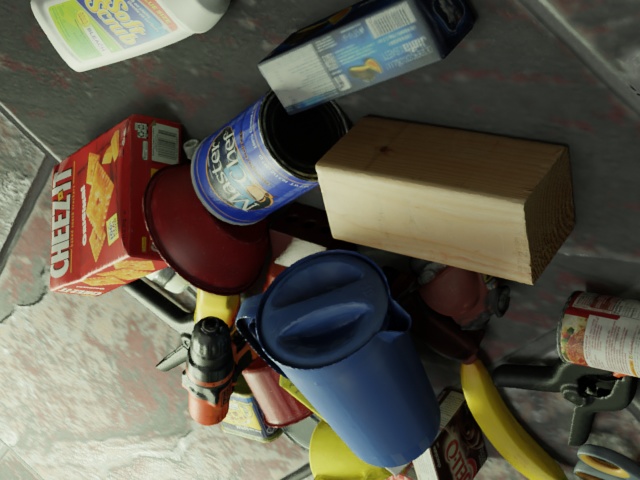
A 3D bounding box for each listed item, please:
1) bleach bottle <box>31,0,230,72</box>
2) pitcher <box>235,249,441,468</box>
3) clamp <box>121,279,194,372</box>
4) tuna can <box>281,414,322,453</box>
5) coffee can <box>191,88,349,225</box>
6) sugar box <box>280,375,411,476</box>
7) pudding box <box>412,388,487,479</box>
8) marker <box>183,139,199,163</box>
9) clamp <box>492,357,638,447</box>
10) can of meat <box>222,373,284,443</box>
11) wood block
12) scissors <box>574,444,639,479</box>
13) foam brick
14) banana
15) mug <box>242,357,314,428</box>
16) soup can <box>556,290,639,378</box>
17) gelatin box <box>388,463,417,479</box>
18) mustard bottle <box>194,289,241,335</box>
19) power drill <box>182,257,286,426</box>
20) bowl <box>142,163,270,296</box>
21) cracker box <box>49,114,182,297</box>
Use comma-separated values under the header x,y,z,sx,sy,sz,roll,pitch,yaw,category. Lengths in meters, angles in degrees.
x,y,z,sx,sy,sz,roll,pitch,yaw,category
-0.176,-0.237,1.049,0.251,0.068,0.102,-7,122,43,bleach bottle
0.030,0.129,1.073,0.149,0.145,0.242,53,175,43,pitcher
-0.173,0.121,1.428,0.210,0.036,0.164,3,128,38,clamp
-0.013,0.241,1.403,0.086,0.033,0.086,25,141,22,tuna can
-0.051,-0.083,1.051,0.103,0.102,0.141,50,143,-10,coffee can
0.034,0.189,1.239,0.176,0.093,0.048,37,105,-9,sugar box
0.144,0.237,1.205,0.039,0.089,0.113,10,133,38,pudding box
-0.127,-0.060,1.217,0.020,0.020,0.121,10,133,36,marker
0.246,0.140,1.054,0.120,0.039,0.172,30,144,0,clamp
-0.100,0.219,1.443,0.102,0.057,0.084,6,129,38,can of meat
0.111,-0.040,0.954,0.206,0.090,0.090,14,135,34,wood block
0.345,0.245,1.073,0.202,0.016,0.096,5,148,40,scissors
-0.007,0.001,1.140,0.078,0.052,0.051,17,137,29,foam brick
0.207,0.203,1.156,0.198,0.037,0.070,48,141,-6,banana
-0.050,0.170,1.329,0.081,0.093,0.117,63,165,-18,mug
0.272,0.086,0.951,0.102,0.068,0.068,9,133,36,soup can
0.123,0.324,1.362,0.073,0.030,0.089,23,139,25,gelatin box
-0.120,0.067,1.271,0.058,0.096,0.192,9,148,-3,mustard bottle
-0.084,0.101,1.198,0.057,0.187,0.184,32,144,16,power drill
-0.106,-0.024,1.131,0.055,0.162,0.162,-35,100,36,bowl
-0.240,-0.034,1.229,0.072,0.164,0.214,10,162,-36,cracker box
